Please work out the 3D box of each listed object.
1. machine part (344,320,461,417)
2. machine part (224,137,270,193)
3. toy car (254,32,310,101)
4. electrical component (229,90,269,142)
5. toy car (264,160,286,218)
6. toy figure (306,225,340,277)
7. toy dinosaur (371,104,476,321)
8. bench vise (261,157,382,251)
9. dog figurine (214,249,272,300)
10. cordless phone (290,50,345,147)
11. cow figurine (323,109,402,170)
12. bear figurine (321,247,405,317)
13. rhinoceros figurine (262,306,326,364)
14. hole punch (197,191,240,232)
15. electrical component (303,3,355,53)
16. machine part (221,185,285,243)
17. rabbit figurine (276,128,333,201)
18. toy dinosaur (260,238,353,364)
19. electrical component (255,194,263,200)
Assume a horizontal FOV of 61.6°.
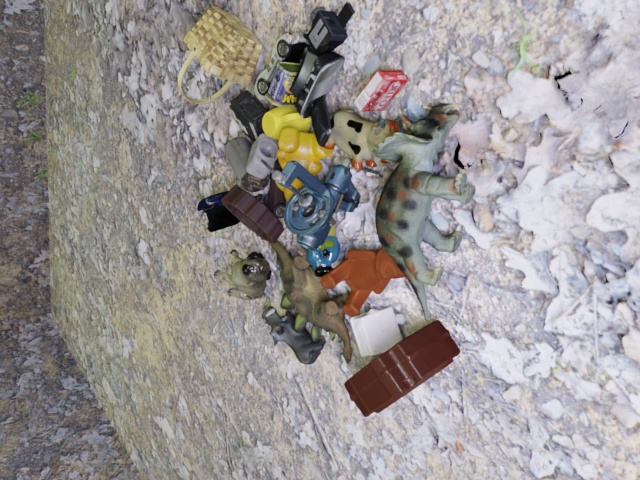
[{"bbox_3d":[0.163,0.254,1.057,0.087,0.201,0.201,57,136,18],"label":"machine part"},{"bbox_3d":[-0.191,-0.198,1.401,0.243,0.079,0.079,56,138,46],"label":"machine part"},{"bbox_3d":[-0.090,-0.406,1.262,0.056,0.073,0.201,59,137,19],"label":"toy car"},{"bbox_3d":[-0.170,-0.307,1.357,0.134,0.058,0.114,45,163,30],"label":"electrical component"},{"bbox_3d":[-0.102,-0.153,1.364,0.089,0.053,0.202,-132,46,-58],"label":"toy car"},{"bbox_3d":[-0.001,-0.005,1.237,0.082,0.089,0.180,-27,59,46],"label":"toy figure"},{"bbox_3d":[0.168,-0.049,0.999,0.192,0.131,0.404,25,114,29],"label":"toy dinosaur"},{"bbox_3d":[-0.010,-0.100,1.119,0.129,0.240,0.223,34,89,41],"label":"bench vise"},{"bbox_3d":[-0.174,0.109,1.453,0.191,0.172,0.121,5,64,52],"label":"dog figurine"},{"bbox_3d":[0.006,-0.296,1.125,0.146,0.089,0.184,-58,33,40],"label":"cordless phone"},{"bbox_3d":[0.096,-0.212,1.101,0.195,0.085,0.127,40,132,38],"label":"cow figurine"},{"bbox_3d":[0.116,0.070,1.125,0.120,0.132,0.196,53,145,-12],"label":"bear figurine"},{"bbox_3d":[-0.073,0.245,1.393,0.190,0.112,0.073,44,140,23],"label":"rhinoceros figurine"},{"bbox_3d":[-0.285,-0.099,1.535,0.092,0.142,0.115,58,148,26],"label":"hole punch"},{"bbox_3d":[0.023,-0.449,1.144,0.119,0.048,0.075,-38,73,49],"label":"electrical component"},{"bbox_3d":[-0.170,-0.065,1.381,0.179,0.056,0.179,39,169,9],"label":"machine part"},{"bbox_3d":[-0.054,-0.155,1.236,0.162,0.122,0.173,160,113,-66],"label":"rabbit figurine"},{"bbox_3d":[-0.039,0.116,1.330,0.472,0.105,0.198,59,142,35],"label":"toy dinosaur"},{"bbox_3d":[-0.177,-0.086,1.492,0.094,0.021,0.063,-46,67,44],"label":"electrical component"}]
